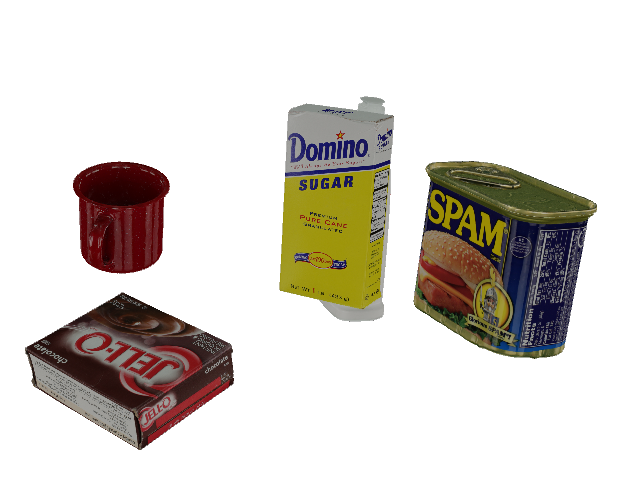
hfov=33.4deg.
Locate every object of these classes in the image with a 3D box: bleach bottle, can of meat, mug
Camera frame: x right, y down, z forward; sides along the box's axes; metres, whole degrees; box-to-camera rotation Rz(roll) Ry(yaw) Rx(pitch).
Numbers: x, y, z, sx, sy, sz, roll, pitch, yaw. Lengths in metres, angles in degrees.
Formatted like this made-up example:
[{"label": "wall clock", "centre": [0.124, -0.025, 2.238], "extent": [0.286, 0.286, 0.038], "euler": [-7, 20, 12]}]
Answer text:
[{"label": "bleach bottle", "centre": [0.047, -0.039, 1.241], "extent": [0.068, 0.251, 0.103], "euler": [-1, 22, -22]}, {"label": "can of meat", "centre": [0.097, 0.009, 0.592], "extent": [0.057, 0.084, 0.102], "euler": [-4, 20, -29]}, {"label": "mug", "centre": [-0.199, -0.015, 1.047], "extent": [0.093, 0.081, 0.117], "euler": [10, 32, 5]}]

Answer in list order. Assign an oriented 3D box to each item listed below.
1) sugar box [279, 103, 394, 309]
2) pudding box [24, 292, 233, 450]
[{"label": "sugar box", "centre": [0.013, -0.032, 0.985], "extent": [0.093, 0.176, 0.048], "euler": [11, 20, 26]}, {"label": "pudding box", "centre": [-0.129, 0.086, 0.725], "extent": [0.114, 0.039, 0.089], "euler": [19, 34, 34]}]
